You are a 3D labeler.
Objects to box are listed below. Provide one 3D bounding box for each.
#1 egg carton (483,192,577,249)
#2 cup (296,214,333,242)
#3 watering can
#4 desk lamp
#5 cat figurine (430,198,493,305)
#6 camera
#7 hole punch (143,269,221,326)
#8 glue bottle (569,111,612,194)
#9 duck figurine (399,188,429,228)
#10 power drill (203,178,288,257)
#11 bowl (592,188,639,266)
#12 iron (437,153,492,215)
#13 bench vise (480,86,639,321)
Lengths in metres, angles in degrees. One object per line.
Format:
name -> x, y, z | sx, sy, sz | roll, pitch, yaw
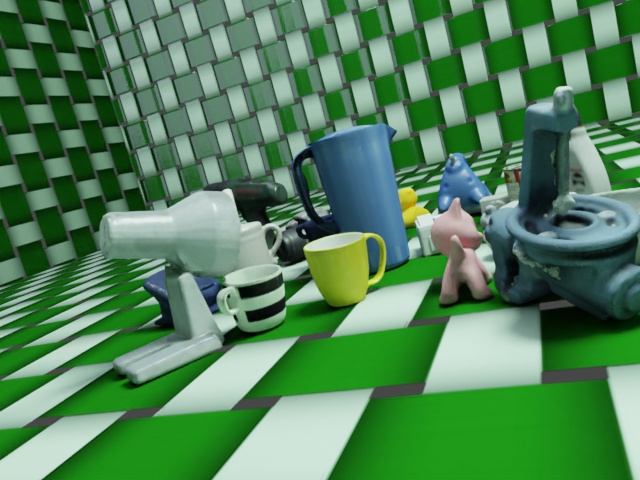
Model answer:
egg carton -> 0.316, -0.021, 0.829 | 0.149, 0.069, 0.107 | -8, 11, 38
cup -> 0.010, 0.004, 1.104 | 0.117, 0.095, 0.092 | -10, 10, 31
watering can -> -0.165, -0.002, 1.112 | 0.173, 0.194, 0.100 | -20, 10, -28
desk lamp -> -0.196, 0.051, 0.771 | 0.204, 0.213, 0.117 | -21, 11, -35
cat figurine -> 0.175, 0.008, 0.728 | 0.067, 0.118, 0.128 | -12, 9, 16
camera -> -0.042, -0.010, 1.262 | 0.137, 0.101, 0.142 | -21, 10, -31
hole punch -> -0.230, 0.090, 0.984 | 0.100, 0.091, 0.109 | -9, 11, 36
glue bottle -> 0.444, -0.132, 0.965 | 0.037, 0.173, 0.078 | -17, 9, -10
duck figurine -> 0.206, -0.077, 1.307 | 0.077, 0.086, 0.104 | -18, 9, -15
power drill -> -0.172, -0.054, 1.401 | 0.228, 0.208, 0.076 | -10, 10, 29
bowl -> 0.347, -0.008, 0.674 | 0.167, 0.075, 0.167 | -15, 9, 3
iron -> 0.324, -0.138, 1.307 | 0.118, 0.141, 0.259 | -12, 9, 19
bench vise -> 0.218, -0.034, 0.582 | 0.122, 0.220, 0.206 | -21, 11, -33
